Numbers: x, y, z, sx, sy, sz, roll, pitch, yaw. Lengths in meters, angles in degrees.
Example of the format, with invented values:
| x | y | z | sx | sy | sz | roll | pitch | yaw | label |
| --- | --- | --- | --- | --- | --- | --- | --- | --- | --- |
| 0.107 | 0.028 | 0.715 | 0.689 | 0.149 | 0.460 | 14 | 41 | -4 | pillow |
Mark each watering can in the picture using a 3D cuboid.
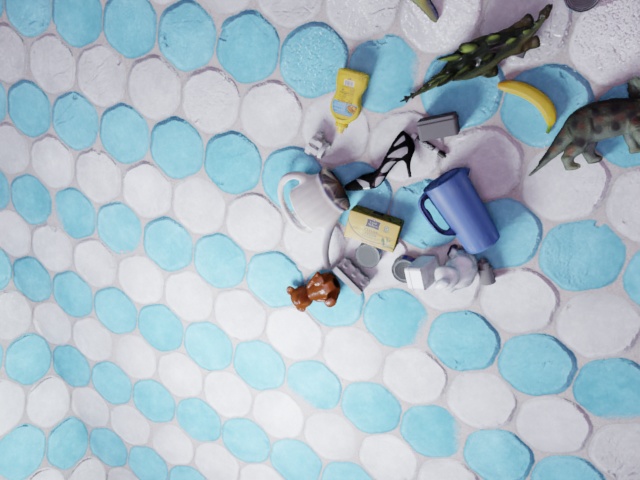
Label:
| x | y | z | sx | sy | sz | roll | pitch | yaw | label |
| --- | --- | --- | --- | --- | --- | --- | --- | --- | --- |
| 0.005 | -0.084 | 1.671 | 0.222 | 0.105 | 0.347 | -31 | 94 | 26 | watering can |

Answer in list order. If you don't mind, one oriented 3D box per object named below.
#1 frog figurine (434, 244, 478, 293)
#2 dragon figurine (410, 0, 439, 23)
| x | y | z | sx | sy | sz | roll | pitch | yaw | label |
| --- | --- | --- | --- | --- | --- | --- | --- | --- | --- |
| 0.408 | 0.101 | 1.544 | 0.123 | 0.162 | 0.135 | 35 | 116 | 5 | frog figurine |
| 0.151 | -0.755 | 1.419 | 0.241 | 0.124 | 0.404 | -8 | 119 | 42 | dragon figurine |
